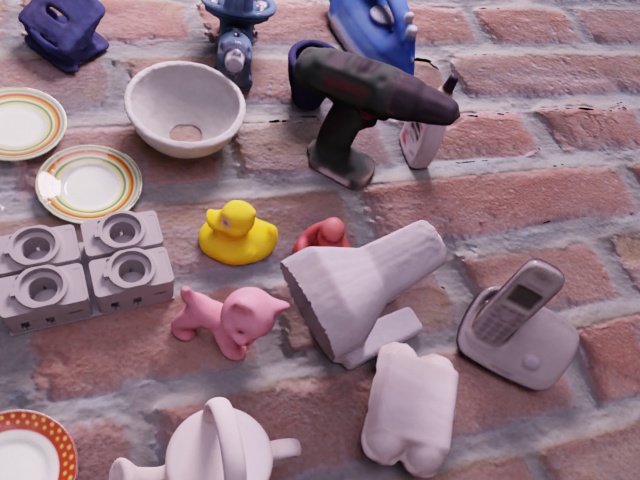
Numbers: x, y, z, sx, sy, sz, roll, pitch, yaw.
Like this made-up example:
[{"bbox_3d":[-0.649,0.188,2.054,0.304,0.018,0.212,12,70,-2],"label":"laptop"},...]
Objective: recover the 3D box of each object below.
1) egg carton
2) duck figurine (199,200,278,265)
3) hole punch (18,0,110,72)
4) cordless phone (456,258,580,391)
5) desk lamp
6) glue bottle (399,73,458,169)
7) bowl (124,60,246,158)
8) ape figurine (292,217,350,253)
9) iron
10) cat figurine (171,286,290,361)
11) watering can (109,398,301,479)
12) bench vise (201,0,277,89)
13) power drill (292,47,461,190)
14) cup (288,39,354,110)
[{"bbox_3d":[0.108,0.200,0.685,0.107,0.069,0.150,18,56,-4],"label":"egg carton"},{"bbox_3d":[-0.104,-0.017,0.751,0.105,0.086,0.077,4,58,-13],"label":"duck figurine"},{"bbox_3d":[-0.384,-0.325,0.860,0.108,0.091,0.101,36,57,8],"label":"hole punch"},{"bbox_3d":[0.270,0.103,0.720,0.147,0.185,0.094,25,56,1],"label":"cordless phone"},{"bbox_3d":[0.048,0.065,0.665,0.204,0.213,0.117,-22,67,-26],"label":"desk lamp"},{"bbox_3d":[0.171,-0.189,0.880,0.037,0.173,0.078,-8,62,-19],"label":"glue bottle"},{"bbox_3d":[-0.195,-0.176,0.830,0.167,0.074,0.167,7,58,-11],"label":"bowl"},{"bbox_3d":[0.007,0.003,0.765,0.078,0.092,0.076,17,56,-4],"label":"ape figurine"},{"bbox_3d":[0.115,-0.388,1.006,0.119,0.141,0.258,-19,66,-24],"label":"iron"},{"bbox_3d":[-0.105,0.085,0.668,0.128,0.117,0.067,20,56,-3],"label":"cat figurine"},{"bbox_3d":[-0.103,0.215,0.543,0.173,0.194,0.100,-27,69,-28],"label":"watering can"},{"bbox_3d":[-0.113,-0.356,0.876,0.122,0.219,0.207,-11,63,-21],"label":"bench vise"},{"bbox_3d":[0.061,-0.170,0.816,0.229,0.208,0.076,28,56,3],"label":"power drill"},{"bbox_3d":[-0.002,-0.261,0.923,0.118,0.095,0.091,-19,66,-25],"label":"cup"}]
